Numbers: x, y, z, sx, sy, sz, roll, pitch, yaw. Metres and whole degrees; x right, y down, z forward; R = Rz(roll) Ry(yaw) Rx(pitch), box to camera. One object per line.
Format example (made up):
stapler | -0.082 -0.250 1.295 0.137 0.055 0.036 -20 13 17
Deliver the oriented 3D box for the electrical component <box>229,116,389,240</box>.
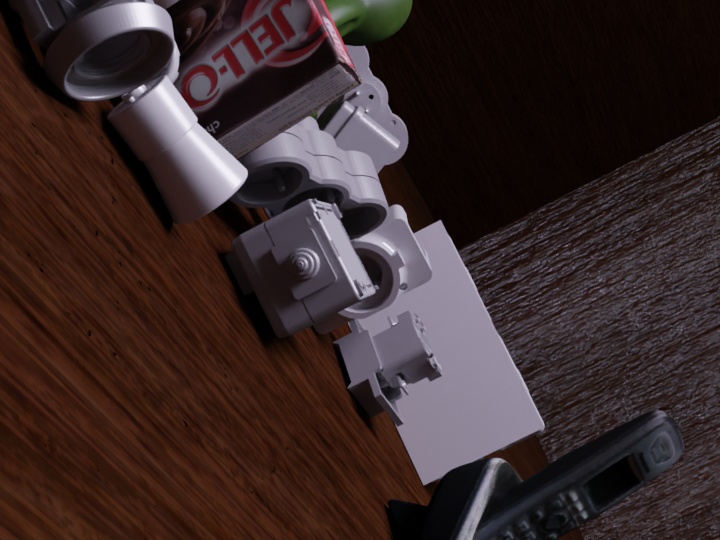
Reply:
electrical component | -0.039 -0.071 0.669 0.138 0.052 0.073 22 44 -55

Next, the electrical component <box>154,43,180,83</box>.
electrical component | -0.112 -0.108 0.551 0.040 0.040 0.046 62 1 -8

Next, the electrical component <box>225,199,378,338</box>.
electrical component | -0.034 0.000 0.613 0.061 0.061 0.096 63 7 2

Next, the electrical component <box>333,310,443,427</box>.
electrical component | 0.022 0.065 0.771 0.042 0.064 0.081 54 11 -45

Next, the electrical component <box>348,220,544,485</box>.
electrical component | 0.064 0.069 0.891 0.186 0.105 0.060 65 7 14

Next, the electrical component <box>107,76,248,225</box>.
electrical component | -0.090 -0.060 0.520 0.065 0.044 0.044 55 9 -21

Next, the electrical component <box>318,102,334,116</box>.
electrical component | -0.054 -0.161 1.090 0.089 0.056 0.050 62 7 -3

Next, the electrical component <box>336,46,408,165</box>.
electrical component | 0.002 -0.168 1.070 0.138 0.052 0.073 62 7 -10

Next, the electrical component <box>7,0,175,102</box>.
electrical component | -0.115 -0.110 0.461 0.057 0.058 0.078 62 6 13

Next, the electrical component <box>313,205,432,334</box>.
electrical component | 0.000 0.000 0.746 0.050 0.089 0.055 61 7 -13

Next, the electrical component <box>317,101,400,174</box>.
electrical component | -0.019 -0.099 0.923 0.057 0.078 0.113 38 0 -12
